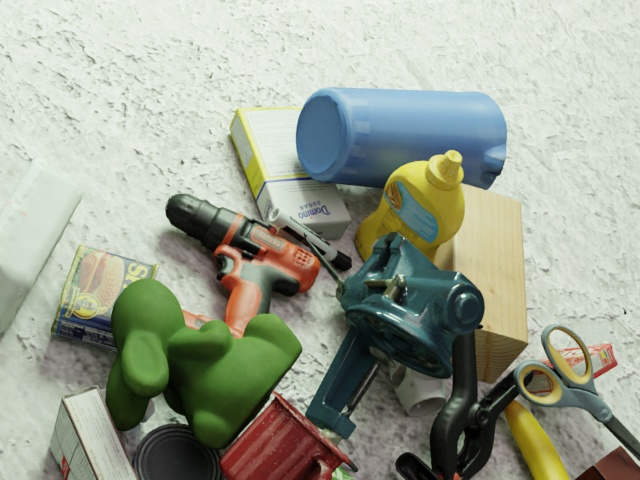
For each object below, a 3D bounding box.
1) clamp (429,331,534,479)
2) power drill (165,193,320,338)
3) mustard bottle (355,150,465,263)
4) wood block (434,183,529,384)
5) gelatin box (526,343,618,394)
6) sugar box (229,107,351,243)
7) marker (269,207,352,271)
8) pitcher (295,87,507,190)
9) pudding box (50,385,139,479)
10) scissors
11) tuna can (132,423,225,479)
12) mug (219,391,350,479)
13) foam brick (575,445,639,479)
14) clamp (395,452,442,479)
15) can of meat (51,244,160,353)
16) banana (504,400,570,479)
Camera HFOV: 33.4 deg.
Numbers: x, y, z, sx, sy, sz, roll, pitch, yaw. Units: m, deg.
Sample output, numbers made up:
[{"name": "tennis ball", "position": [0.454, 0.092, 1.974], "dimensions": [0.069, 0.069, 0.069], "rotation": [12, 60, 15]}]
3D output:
[{"name": "clamp", "position": [0.152, 0.171, 1.102], "dimensions": [0.120, 0.039, 0.171], "rotation": [41, 64, -22]}, {"name": "power drill", "position": [-0.105, 0.045, 1.124], "dimensions": [0.184, 0.057, 0.187], "rotation": [26, 48, -3]}, {"name": "mustard bottle", "position": [0.109, -0.031, 1.187], "dimensions": [0.058, 0.192, 0.096], "rotation": [-27, 68, -37]}, {"name": "wood block", "position": [0.177, 0.046, 1.223], "dimensions": [0.090, 0.091, 0.206], "rotation": [16, 49, -12]}, {"name": "gelatin box", "position": [0.273, 0.143, 1.189], "dimensions": [0.073, 0.089, 0.030], "rotation": [-21, 92, -33]}, {"name": "sugar box", "position": [-0.037, -0.078, 1.262], "dimensions": [0.093, 0.048, 0.176], "rotation": [-5, 59, -27]}, {"name": "marker", "position": [-0.008, 0.001, 1.195], "dimensions": [0.121, 0.020, 0.020], "rotation": [35, 41, -32]}, {"name": "pitcher", "position": [0.089, -0.122, 1.273], "dimensions": [0.242, 0.149, 0.145], "rotation": [0, 70, -36]}, {"name": "pudding box", "position": [-0.197, 0.199, 0.938], "dimensions": [0.039, 0.090, 0.113], "rotation": [-15, 61, -32]}, {"name": "scissors", "position": [0.277, 0.185, 1.123], "dimensions": [0.096, 0.016, 0.202], "rotation": [-29, 91, -8]}, {"name": "tuna can", "position": [-0.133, 0.216, 0.990], "dimensions": [0.086, 0.034, 0.086], "rotation": [12, 50, -14]}, {"name": "mug", "position": [-0.029, 0.197, 0.925], "dimensions": [0.093, 0.081, 0.117], "rotation": [46, -6, -32]}, {"name": "foam brick", "position": [0.317, 0.269, 1.132], "dimensions": [0.052, 0.051, 0.078], "rotation": [-23, 65, -36]}, {"name": "clamp", "position": [0.160, 0.290, 1.023], "dimensions": [0.209, 0.036, 0.165], "rotation": [37, 10, -26]}, {"name": "can of meat", "position": [-0.214, 0.060, 1.067], "dimensions": [0.084, 0.058, 0.102], "rotation": [17, 49, -8]}, {"name": "banana", "position": [0.236, 0.254, 1.105], "dimensions": [0.069, 0.037, 0.198], "rotation": [41, 27, -36]}]
